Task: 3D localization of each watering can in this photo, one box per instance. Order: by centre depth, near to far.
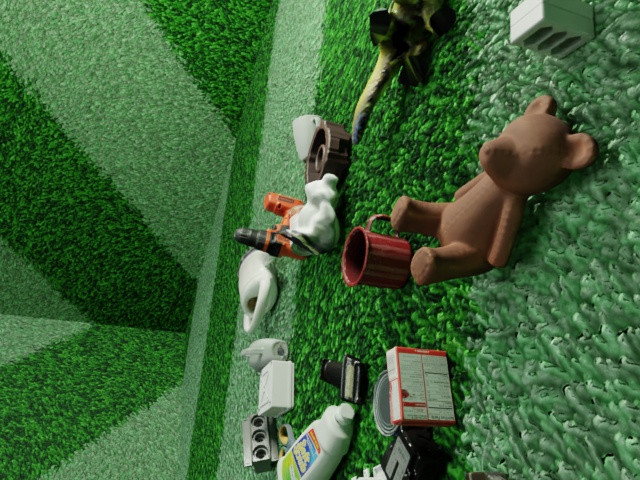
[{"bbox_3d":[-0.164,0.096,1.445,0.229,0.104,0.341,-111,36,-58],"label":"watering can"}]

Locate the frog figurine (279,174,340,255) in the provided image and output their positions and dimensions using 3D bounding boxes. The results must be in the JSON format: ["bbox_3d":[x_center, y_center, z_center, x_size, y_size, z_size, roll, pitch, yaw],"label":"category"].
[{"bbox_3d":[0.003,-0.054,1.081,0.161,0.122,0.136,-56,3,-11],"label":"frog figurine"}]

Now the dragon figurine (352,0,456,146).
[{"bbox_3d":[0.143,-0.378,0.884,0.249,0.122,0.401,-75,11,-49],"label":"dragon figurine"}]
